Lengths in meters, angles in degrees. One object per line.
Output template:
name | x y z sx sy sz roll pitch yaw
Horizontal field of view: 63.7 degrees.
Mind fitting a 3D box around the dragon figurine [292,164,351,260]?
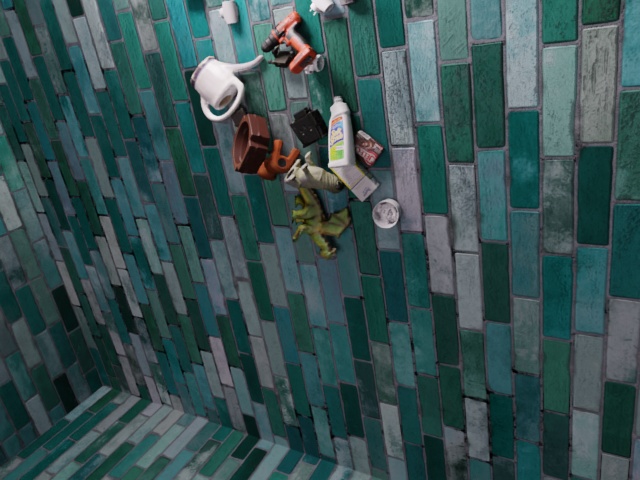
dragon figurine | 0.006 -0.104 2.063 0.243 0.124 0.403 6 111 10

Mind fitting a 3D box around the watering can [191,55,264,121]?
watering can | -0.374 -0.633 2.018 0.225 0.105 0.342 44 115 6
